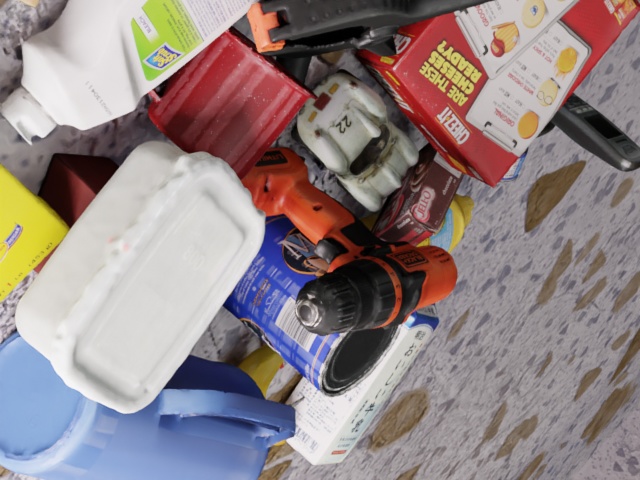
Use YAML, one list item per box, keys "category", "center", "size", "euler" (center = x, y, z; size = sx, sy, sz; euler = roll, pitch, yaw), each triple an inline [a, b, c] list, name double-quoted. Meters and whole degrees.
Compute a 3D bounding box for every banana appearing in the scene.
- category: "banana"
  center: [-0.058, 0.159, 1.066]
  size: [0.069, 0.037, 0.198]
  euler: [4, 142, -6]

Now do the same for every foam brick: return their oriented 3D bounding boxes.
- category: "foam brick"
  center: [-0.158, -0.012, 0.714]
  size: [0.052, 0.051, 0.078]
  euler: [-4, 126, -56]

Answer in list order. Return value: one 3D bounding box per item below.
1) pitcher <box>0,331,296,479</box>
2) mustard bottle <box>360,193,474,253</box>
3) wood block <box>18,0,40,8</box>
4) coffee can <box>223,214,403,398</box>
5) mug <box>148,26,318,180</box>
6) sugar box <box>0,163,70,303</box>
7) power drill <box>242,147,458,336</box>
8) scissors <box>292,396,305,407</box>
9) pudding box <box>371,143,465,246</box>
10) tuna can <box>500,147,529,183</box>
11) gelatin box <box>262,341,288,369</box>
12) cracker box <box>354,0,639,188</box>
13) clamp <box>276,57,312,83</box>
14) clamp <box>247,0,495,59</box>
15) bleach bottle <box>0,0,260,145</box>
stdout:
- category: "pitcher"
  center: [-0.139, 0.138, 0.831]
  size: [0.149, 0.145, 0.242]
  euler: [-50, 150, 3]
- category: "mustard bottle"
  center: [0.096, -0.003, 1.105]
  size: [0.191, 0.058, 0.096]
  euler: [-29, 133, -37]
- category: "wood block"
  center: [-0.128, -0.223, 0.464]
  size: [0.206, 0.091, 0.090]
  euler: [-57, 151, 10]
- category: "coffee can"
  center: [-0.012, 0.052, 0.917]
  size: [0.102, 0.140, 0.103]
  euler: [-37, 149, -27]
- category: "mug"
  center: [-0.071, -0.100, 0.718]
  size: [0.117, 0.093, 0.081]
  euler: [34, 100, -32]
- category: "sugar box"
  center: [-0.224, -0.021, 0.608]
  size: [0.093, 0.048, 0.176]
  euler: [-48, 154, -8]
- category: "power drill"
  center: [-0.005, 0.001, 0.816]
  size: [0.184, 0.188, 0.057]
  euler: [-10, 132, -55]
- category: "scissors"
  center: [-0.106, 0.219, 1.062]
  size: [0.202, 0.016, 0.096]
  euler: [-48, 148, 23]
- category: "pudding box"
  center: [0.093, -0.041, 1.002]
  size: [0.113, 0.039, 0.090]
  euler: [-60, -169, -31]
- category: "tuna can"
  center: [0.165, -0.094, 1.075]
  size: [0.085, 0.086, 0.034]
  euler: [-18, 136, -47]
- category: "gelatin box"
  center: [-0.020, 0.075, 1.055]
  size: [0.089, 0.030, 0.073]
  euler: [-39, 152, -24]
- category: "cracker box"
  center: [0.154, -0.180, 0.910]
  size: [0.213, 0.072, 0.164]
  euler: [-50, 126, -4]
- category: "clamp"
  center: [0.003, -0.178, 0.778]
  size: [0.120, 0.039, 0.171]
  euler: [-47, 156, -29]
- category: "clamp"
  center: [0.031, -0.149, 0.725]
  size: [0.209, 0.036, 0.165]
  euler: [-16, 179, -34]
- category: "bleach bottle"
  center: [-0.092, -0.156, 0.634]
  size: [0.250, 0.068, 0.102]
  euler: [-44, 144, -8]
